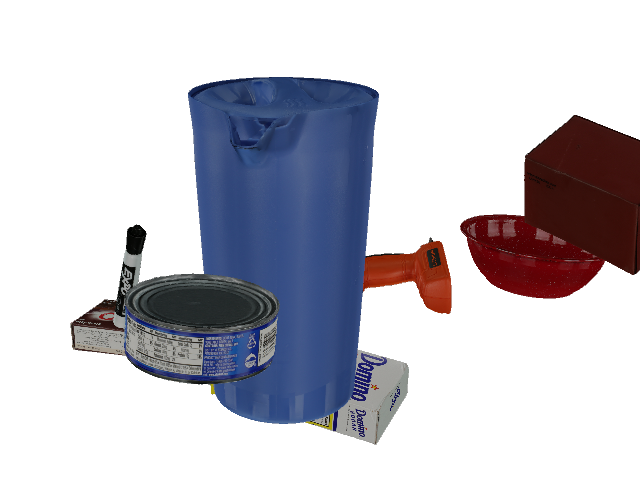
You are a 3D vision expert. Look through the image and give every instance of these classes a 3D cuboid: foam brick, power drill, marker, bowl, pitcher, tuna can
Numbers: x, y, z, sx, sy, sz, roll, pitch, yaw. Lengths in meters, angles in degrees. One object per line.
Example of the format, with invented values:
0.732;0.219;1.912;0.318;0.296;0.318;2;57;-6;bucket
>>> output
0.162;-0.028;0.612;0.051;0.053;0.078;-36;48;-27;foam brick
0.055;0.053;1.238;0.187;0.057;0.184;-2;28;2;power drill
-0.189;0.036;1.057;0.020;0.121;0.020;11;34;-7;marker
0.224;0.020;1.121;0.162;0.055;0.162;5;17;-2;bowl
-0.023;0.001;0.790;0.149;0.243;0.145;-10;22;-29;pitcher
-0.066;0.048;0.594;0.086;0.034;0.086;4;17;-2;tuna can

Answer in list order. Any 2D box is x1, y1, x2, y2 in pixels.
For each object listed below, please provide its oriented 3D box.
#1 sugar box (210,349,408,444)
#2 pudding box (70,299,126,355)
-0.010;0.134;1.042;0.176;0.048;0.093;11;28;19;sugar box
-0.228;0.105;1.277;0.114;0.039;0.090;3;15;16;pudding box
